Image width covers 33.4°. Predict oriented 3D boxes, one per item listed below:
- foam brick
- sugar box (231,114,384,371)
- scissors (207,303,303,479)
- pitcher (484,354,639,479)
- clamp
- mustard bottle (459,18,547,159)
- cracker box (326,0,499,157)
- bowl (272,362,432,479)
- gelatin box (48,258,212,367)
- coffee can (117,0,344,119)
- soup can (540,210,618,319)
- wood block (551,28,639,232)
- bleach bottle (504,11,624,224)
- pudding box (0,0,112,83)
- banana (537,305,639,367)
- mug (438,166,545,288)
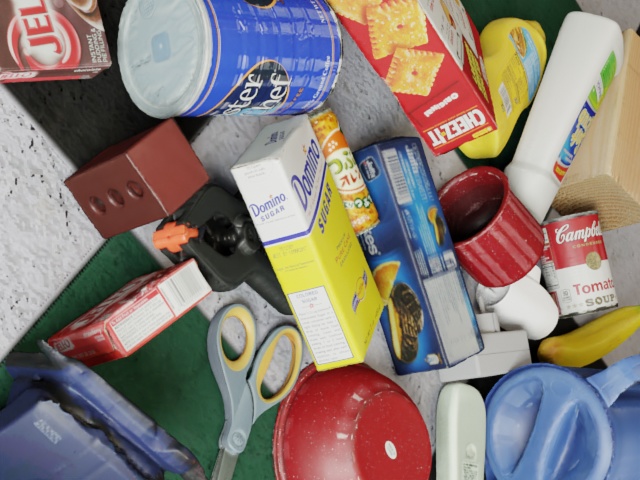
[{"bbox_3d":[-0.126,-0.041,0.738,0.053,0.078,0.051,58,45,-15],"label":"foam brick"},{"bbox_3d":[-0.005,0.001,0.819,0.093,0.048,0.176,-63,137,-60],"label":"sugar box"},{"bbox_3d":[-0.073,0.129,0.783,0.096,0.016,0.201,50,49,-20],"label":"scissors"},{"bbox_3d":[0.275,0.176,1.014,0.242,0.149,0.145,6,85,-49],"label":"pitcher"},{"bbox_3d":[-0.064,-0.010,0.796,0.171,0.039,0.120,22,53,-61],"label":"clamp"},{"bbox_3d":[0.188,-0.173,1.095,0.191,0.058,0.096,-52,128,-40],"label":"mustard bottle"},{"bbox_3d":[0.071,-0.202,0.929,0.213,0.072,0.164,51,25,-34],"label":"cracker box"},{"bbox_3d":[0.039,0.169,0.853,0.161,0.055,0.162,15,68,-40],"label":"bowl"},{"bbox_3d":[-0.127,0.050,0.712,0.089,0.073,0.030,-38,104,-43],"label":"gelatin box"},{"bbox_3d":[-0.066,-0.144,0.809,0.140,0.103,0.103,-8,83,-45],"label":"coffee can"},{"bbox_3d":[0.265,0.026,1.106,0.068,0.069,0.102,-6,82,-45],"label":"soup can"},{"bbox_3d":[0.321,-0.120,1.190,0.090,0.090,0.206,38,55,-29],"label":"wood block"},{"bbox_3d":[0.239,-0.106,1.100,0.250,0.068,0.102,-64,158,-15],"label":"bleach bottle"},{"bbox_3d":[-0.200,-0.165,0.730,0.089,0.039,0.113,-13,87,-45],"label":"pudding box"},{"bbox_3d":[0.275,0.101,1.099,0.197,0.070,0.037,-19,51,-39],"label":"banana"},{"bbox_3d":[0.154,-0.015,1.006,0.081,0.093,0.117,43,18,-34],"label":"mug"}]
